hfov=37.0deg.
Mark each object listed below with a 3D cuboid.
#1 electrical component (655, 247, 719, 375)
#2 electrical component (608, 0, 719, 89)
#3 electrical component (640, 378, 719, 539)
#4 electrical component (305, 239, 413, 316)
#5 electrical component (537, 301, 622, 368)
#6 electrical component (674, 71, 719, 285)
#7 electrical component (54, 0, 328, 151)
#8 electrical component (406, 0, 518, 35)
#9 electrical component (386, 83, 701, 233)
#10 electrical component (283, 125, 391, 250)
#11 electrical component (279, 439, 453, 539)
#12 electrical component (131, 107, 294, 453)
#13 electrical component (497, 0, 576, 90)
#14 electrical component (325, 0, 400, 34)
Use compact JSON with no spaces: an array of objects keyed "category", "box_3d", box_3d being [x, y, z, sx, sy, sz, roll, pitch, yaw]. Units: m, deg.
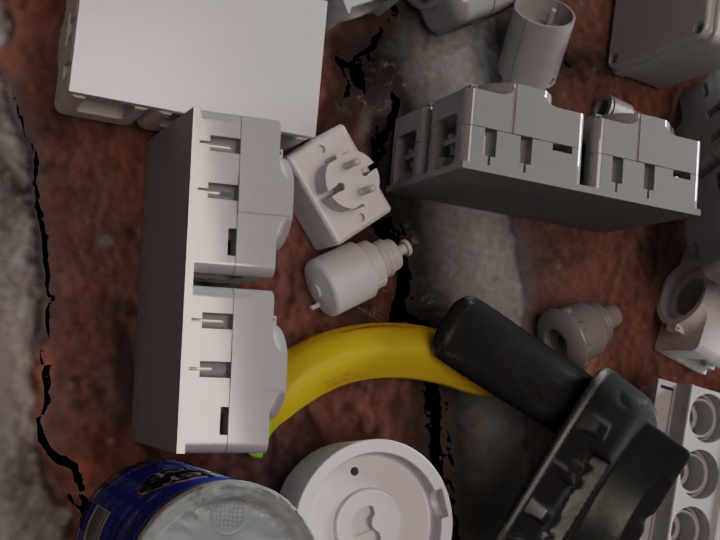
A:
[{"category":"electrical component","box_3d":[0.268,0.028,0.826,0.056,0.050,0.089,27,75,-20]},{"category":"electrical component","box_3d":[0.246,-0.202,0.803,0.056,0.109,0.108,13,80,-26]},{"category":"electrical component","box_3d":[0.230,0.148,0.791,0.079,0.063,0.121,17,79,-23]},{"category":"electrical component","box_3d":[0.000,0.000,0.710,0.078,0.040,0.040,-26,97,-25]},{"category":"electrical component","box_3d":[0.163,0.043,0.780,0.062,0.048,0.048,-21,95,-31]},{"category":"electrical component","box_3d":[0.301,-0.058,0.808,0.105,0.060,0.186,26,48,-21]},{"category":"electrical component","box_3d":[-0.104,-0.131,0.661,0.150,0.062,0.089,8,82,-24]},{"category":"electrical component","box_3d":[0.061,-0.217,0.749,0.059,0.054,0.095,-25,96,-24]},{"category":"electrical component","box_3d":[0.127,-0.075,0.739,0.186,0.105,0.060,9,82,-24]},{"category":"electrical component","box_3d":[-0.012,-0.055,0.689,0.047,0.077,0.065,-34,100,-24]},{"category":"electrical component","box_3d":[-0.003,0.160,0.684,0.108,0.060,0.108,2,84,-25]},{"category":"electrical component","box_3d":[-0.088,0.010,0.632,0.060,0.105,0.186,5,84,-25]},{"category":"electrical component","box_3d":[0.121,-0.148,0.765,0.043,0.081,0.043,6,42,-6]},{"category":"electrical component","box_3d":[-0.009,-0.200,0.723,0.081,0.042,0.063,-24,92,-25]}]
